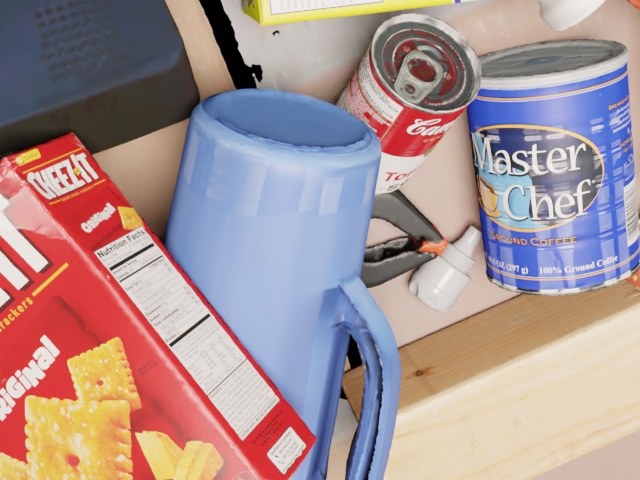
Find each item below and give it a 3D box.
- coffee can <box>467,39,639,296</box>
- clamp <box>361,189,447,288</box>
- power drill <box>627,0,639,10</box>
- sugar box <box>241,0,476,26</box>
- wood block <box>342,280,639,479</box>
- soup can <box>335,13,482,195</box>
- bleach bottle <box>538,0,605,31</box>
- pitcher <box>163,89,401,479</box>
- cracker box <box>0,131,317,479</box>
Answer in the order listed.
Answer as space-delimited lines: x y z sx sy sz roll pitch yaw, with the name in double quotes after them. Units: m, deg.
0.149 -0.048 0.684 0.102 0.103 0.140 -13 109 -7 "coffee can"
-0.005 0.001 0.706 0.171 0.039 0.120 15 117 -13 "clamp"
0.261 -0.135 0.681 0.184 0.057 0.187 -36 121 -31 "power drill"
0.043 -0.160 0.634 0.176 0.093 0.048 -6 109 -9 "sugar box"
0.129 0.105 0.735 0.206 0.091 0.090 -23 109 -2 "wood block"
0.045 -0.079 0.647 0.068 0.102 0.068 9 61 -16 "soup can"
0.075 -0.233 0.555 0.251 0.068 0.102 44 87 -5 "bleach bottle"
-0.031 0.044 0.628 0.149 0.145 0.243 7 115 -12 "pitcher"
-0.133 0.078 0.571 0.164 0.072 0.213 -38 91 25 "cracker box"
